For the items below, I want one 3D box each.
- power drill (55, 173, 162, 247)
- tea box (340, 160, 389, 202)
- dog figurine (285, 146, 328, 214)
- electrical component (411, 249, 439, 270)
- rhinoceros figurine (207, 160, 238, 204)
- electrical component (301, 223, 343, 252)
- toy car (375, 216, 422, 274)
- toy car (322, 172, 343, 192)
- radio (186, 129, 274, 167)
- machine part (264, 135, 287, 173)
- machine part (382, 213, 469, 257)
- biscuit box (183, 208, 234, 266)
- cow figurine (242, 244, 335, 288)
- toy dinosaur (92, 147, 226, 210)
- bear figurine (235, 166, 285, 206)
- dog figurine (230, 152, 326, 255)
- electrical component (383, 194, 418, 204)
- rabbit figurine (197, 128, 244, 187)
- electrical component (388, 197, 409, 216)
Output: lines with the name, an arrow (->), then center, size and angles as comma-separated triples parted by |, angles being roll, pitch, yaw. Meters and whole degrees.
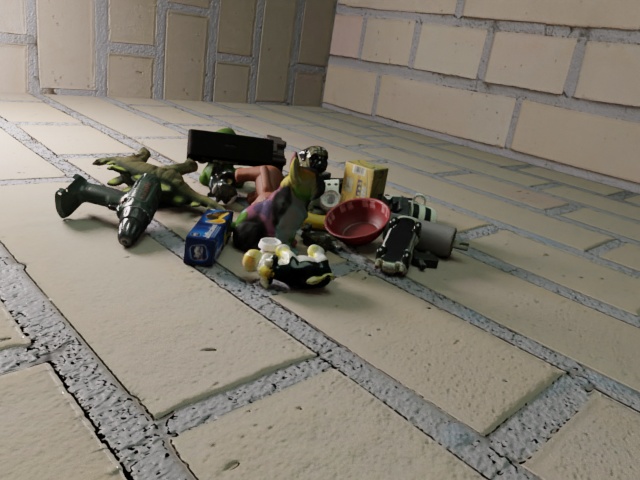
power drill -> -0.459, -0.076, 1.165 | 0.207, 0.085, 0.232 | 4, 38, 8
tea box -> 0.111, -0.117, 1.416 | 0.098, 0.169, 0.068 | 26, 27, 35
dog figurine -> -0.071, -0.166, 1.442 | 0.172, 0.190, 0.121 | 1, 21, -17
electrical component -> 0.242, 0.046, 1.242 | 0.063, 0.021, 0.094 | 7, 19, -7
rhinoceros figurine -> -0.262, -0.150, 1.443 | 0.073, 0.112, 0.190 | 32, -3, -22
electrical component -> -0.003, -0.004, 1.239 | 0.078, 0.045, 0.102 | -3, 23, -28
toy car -> 0.180, 0.010, 1.216 | 0.074, 0.056, 0.202 | 12, 40, 17
toy car -> 0.070, -0.162, 1.642 | 0.202, 0.089, 0.053 | -1, 22, -30
radio -> -0.252, -0.248, 1.480 | 0.229, 0.073, 0.131 | 5, -1, -18
machine part -> -0.147, -0.227, 1.614 | 0.056, 0.179, 0.179 | 6, 20, -17
machine part -> 0.245, -0.013, 1.325 | 0.243, 0.079, 0.079 | 14, 20, 17
biscuit box -> -0.231, -0.009, 1.132 | 0.063, 0.059, 0.203 | 9, 20, -1
cow figurine -> -0.060, 0.058, 1.020 | 0.167, 0.068, 0.098 | 0, 28, -20
toy dinosaur -> -0.404, -0.140, 1.372 | 0.472, 0.104, 0.198 | 16, 28, 17
bear figurine -> -0.144, -0.097, 1.327 | 0.132, 0.120, 0.196 | -13, 41, 14
dog figurine -> -0.090, -0.082, 1.165 | 0.192, 0.219, 0.108 | 9, 16, -3
electrical component -> 0.227, -0.089, 1.555 | 0.115, 0.058, 0.134 | 6, 20, -13
rabbit figurine -> -0.305, -0.251, 1.600 | 0.159, 0.170, 0.121 | -4, 23, -33
electrical component -> 0.207, -0.077, 1.411 | 0.048, 0.075, 0.119 | 4, -19, -14
